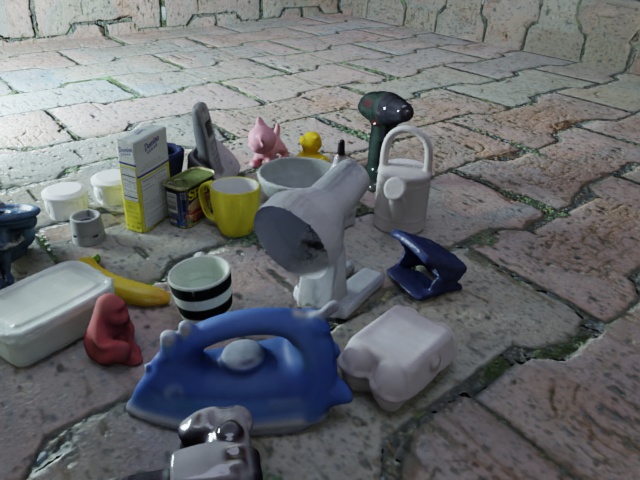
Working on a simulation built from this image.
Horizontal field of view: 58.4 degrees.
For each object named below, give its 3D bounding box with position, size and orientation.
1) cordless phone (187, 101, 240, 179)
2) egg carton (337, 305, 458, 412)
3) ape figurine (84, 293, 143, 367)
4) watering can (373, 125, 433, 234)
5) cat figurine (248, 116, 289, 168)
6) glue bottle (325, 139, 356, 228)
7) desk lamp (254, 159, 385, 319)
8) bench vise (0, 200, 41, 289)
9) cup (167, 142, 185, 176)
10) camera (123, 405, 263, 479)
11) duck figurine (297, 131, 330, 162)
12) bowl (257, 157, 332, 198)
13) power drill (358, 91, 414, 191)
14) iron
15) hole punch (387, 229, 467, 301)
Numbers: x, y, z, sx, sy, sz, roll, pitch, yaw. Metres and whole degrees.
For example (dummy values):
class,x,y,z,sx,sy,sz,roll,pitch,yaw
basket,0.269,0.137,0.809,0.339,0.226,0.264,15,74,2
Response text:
class,x,y,z,sx,sy,sz,roll,pitch,yaw
cordless phone,-0.223,-0.204,1.188,0.094,0.185,0.147,3,30,2
egg carton,0.100,0.145,0.718,0.107,0.069,0.151,25,36,34
ape figurine,-0.263,0.110,0.729,0.076,0.092,0.078,5,30,4
watering can,0.155,-0.111,1.044,0.101,0.194,0.172,0,30,-4
cat figurine,-0.121,-0.225,1.302,0.067,0.118,0.128,14,32,20
glue bottle,0.034,-0.099,1.036,0.037,0.173,0.078,28,38,37
desk lamp,0.007,0.003,0.815,0.117,0.214,0.204,20,34,28
bench vise,-0.484,-0.039,0.846,0.122,0.220,0.206,-10,32,-21
cup,-0.331,-0.140,1.160,0.118,0.095,0.091,-2,30,-7
camera,-0.124,0.225,0.529,0.137,0.101,0.143,-5,30,-12
duck figurine,-0.015,-0.202,1.302,0.078,0.086,0.104,-16,35,-29
bowl,-0.041,-0.103,1.137,0.167,0.075,0.167,2,30,-1
power drill,0.136,-0.215,1.212,0.076,0.208,0.229,-6,31,-14
iron,-0.094,0.134,0.649,0.258,0.141,0.118,-3,30,-10
hole punch,0.169,0.029,0.905,0.101,0.091,0.108,-13,33,-25
